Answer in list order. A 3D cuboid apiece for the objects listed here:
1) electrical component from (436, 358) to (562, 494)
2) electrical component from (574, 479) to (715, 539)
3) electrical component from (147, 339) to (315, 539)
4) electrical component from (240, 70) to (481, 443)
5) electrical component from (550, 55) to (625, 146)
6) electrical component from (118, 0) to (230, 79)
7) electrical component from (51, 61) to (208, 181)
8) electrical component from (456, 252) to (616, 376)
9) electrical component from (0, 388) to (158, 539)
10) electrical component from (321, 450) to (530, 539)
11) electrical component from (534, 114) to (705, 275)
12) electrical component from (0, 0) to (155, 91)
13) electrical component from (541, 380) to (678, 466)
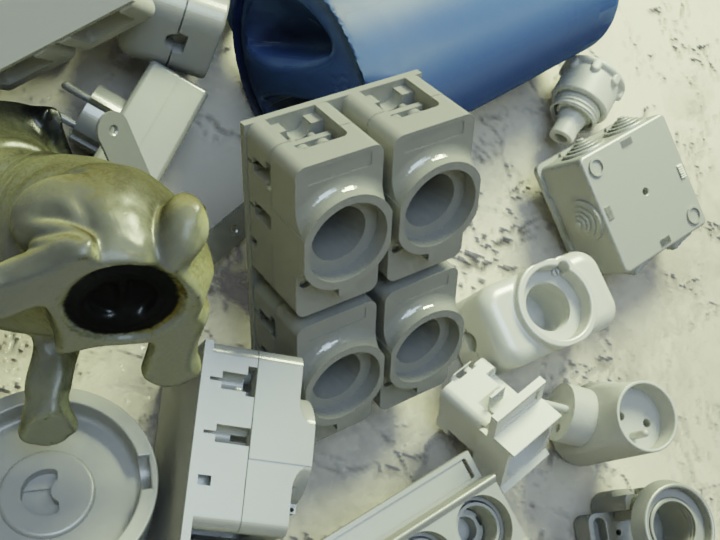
[{"bbox_3d":[0.081,0.091,0.648,0.042,0.081,0.064,-35,60,-28],"label":"electrical component"},{"bbox_3d":[0.184,0.163,0.677,0.078,0.057,0.058,1,74,-22],"label":"electrical component"},{"bbox_3d":[-0.073,0.141,0.551,0.060,0.105,0.186,11,70,-19],"label":"electrical component"},{"bbox_3d":[0.000,0.000,0.581,0.105,0.186,0.060,-21,44,-26],"label":"electrical component"},{"bbox_3d":[0.155,-0.117,0.759,0.048,0.048,0.062,34,71,-9],"label":"electrical component"},{"bbox_3d":[-0.112,-0.167,0.646,0.059,0.053,0.095,15,45,-17],"label":"electrical component"},{"bbox_3d":[-0.143,-0.082,0.624,0.076,0.047,0.083,29,65,-11],"label":"electrical component"},{"bbox_3d":[0.112,0.028,0.687,0.095,0.059,0.053,-20,82,-26],"label":"electrical component"},{"bbox_3d":[-0.156,0.121,0.543,0.108,0.060,0.108,5,53,-7],"label":"electrical component"},{"bbox_3d":[0.027,0.167,0.607,0.121,0.063,0.078,-26,85,-27],"label":"electrical component"},{"bbox_3d":[0.180,-0.050,0.736,0.100,0.048,0.099,-29,99,-27],"label":"electrical component"},{"bbox_3d":[-0.198,-0.146,0.573,0.150,0.061,0.089,-26,95,6],"label":"electrical component"},{"bbox_3d":[0.141,0.092,0.670,0.079,0.077,0.044,16,69,-17],"label":"electrical component"}]
